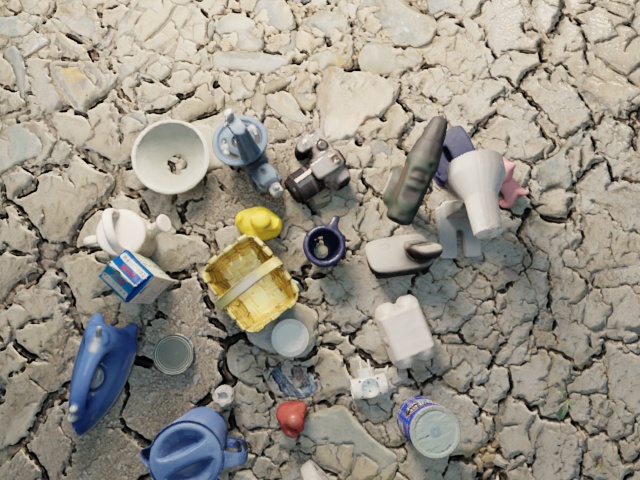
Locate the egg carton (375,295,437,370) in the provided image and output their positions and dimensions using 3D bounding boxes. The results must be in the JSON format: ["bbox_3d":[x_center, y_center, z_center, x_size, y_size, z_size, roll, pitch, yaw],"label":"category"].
[{"bbox_3d":[0.186,0.202,1.257,0.107,0.069,0.150,-22,85,-6],"label":"egg carton"}]

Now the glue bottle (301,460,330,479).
[{"bbox_3d":[-0.004,0.500,1.155,0.037,0.173,0.078,-43,87,-7],"label":"glue bottle"}]

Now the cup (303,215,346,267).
[{"bbox_3d":[0.012,0.004,1.255,0.091,0.095,0.118,22,82,-1],"label":"cup"}]

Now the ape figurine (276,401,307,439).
[{"bbox_3d":[-0.056,0.377,1.207,0.076,0.092,0.078,40,82,1],"label":"ape figurine"}]

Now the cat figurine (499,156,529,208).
[{"bbox_3d":[0.416,-0.139,1.290,0.128,0.117,0.067,42,82,2],"label":"cat figurine"}]

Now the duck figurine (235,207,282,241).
[{"bbox_3d":[-0.135,-0.040,1.254,0.104,0.086,0.077,10,83,-3],"label":"duck figurine"}]

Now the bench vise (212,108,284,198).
[{"bbox_3d":[-0.140,-0.193,1.205,0.207,0.219,0.121,35,82,1],"label":"bench vise"}]

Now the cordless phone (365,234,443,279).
[{"bbox_3d":[0.178,0.029,1.219,0.147,0.185,0.094,-12,84,-5],"label":"cordless phone"}]

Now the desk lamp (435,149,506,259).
[{"bbox_3d":[0.327,-0.070,1.227,0.118,0.213,0.203,-4,83,-4],"label":"desk lamp"}]

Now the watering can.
[{"bbox_3d":[-0.397,-0.016,1.178,0.173,0.194,0.101,-35,86,-7],"label":"watering can"}]

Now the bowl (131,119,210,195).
[{"bbox_3d":[-0.322,-0.175,1.262,0.167,0.074,0.167,1,83,-4],"label":"bowl"}]

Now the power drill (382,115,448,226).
[{"bbox_3d":[0.197,-0.136,1.228,0.075,0.208,0.230,21,82,-1],"label":"power drill"}]

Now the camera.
[{"bbox_3d":[-0.019,-0.158,1.269,0.137,0.100,0.143,-35,87,-7],"label":"camera"}]

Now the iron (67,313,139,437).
[{"bbox_3d":[-0.464,0.285,1.163,0.118,0.141,0.258,16,82,-2],"label":"iron"}]

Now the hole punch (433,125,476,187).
[{"bbox_3d":[0.294,-0.190,1.301,0.101,0.091,0.109,-25,85,-7],"label":"hole punch"}]
